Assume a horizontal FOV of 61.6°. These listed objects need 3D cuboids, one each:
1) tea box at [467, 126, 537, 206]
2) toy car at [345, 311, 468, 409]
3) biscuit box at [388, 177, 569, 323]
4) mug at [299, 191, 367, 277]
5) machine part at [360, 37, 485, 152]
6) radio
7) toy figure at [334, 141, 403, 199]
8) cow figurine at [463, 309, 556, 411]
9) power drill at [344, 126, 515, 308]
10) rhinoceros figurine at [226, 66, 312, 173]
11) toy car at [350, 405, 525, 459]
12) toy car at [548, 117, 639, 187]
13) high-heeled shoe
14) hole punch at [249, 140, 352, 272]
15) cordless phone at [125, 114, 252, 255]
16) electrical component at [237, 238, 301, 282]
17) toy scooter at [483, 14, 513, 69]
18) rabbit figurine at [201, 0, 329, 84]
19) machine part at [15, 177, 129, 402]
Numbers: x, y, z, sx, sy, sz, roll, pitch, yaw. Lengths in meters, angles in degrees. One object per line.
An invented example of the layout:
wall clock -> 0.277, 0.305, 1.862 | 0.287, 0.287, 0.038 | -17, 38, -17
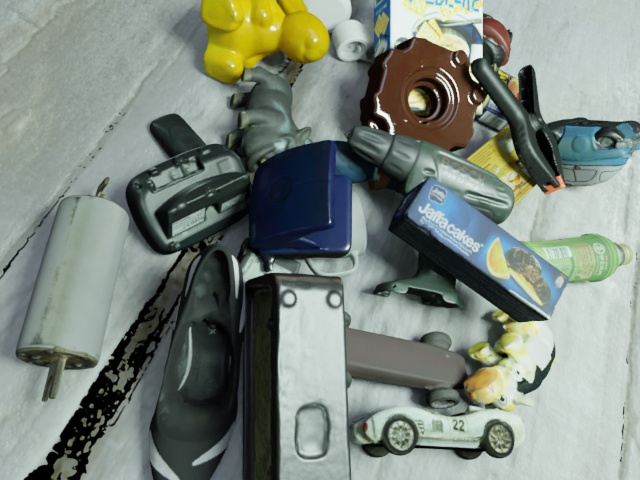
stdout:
tea box -> 0.267, -0.096, 0.803 | 0.169, 0.068, 0.098 | -36, 79, -29
toy car -> 0.079, 0.141, 0.624 | 0.202, 0.053, 0.089 | 14, 46, -17
biscuit box -> 0.179, 0.014, 0.614 | 0.202, 0.063, 0.059 | 35, 73, -4
mug -> -0.001, -0.002, 0.666 | 0.107, 0.080, 0.109 | -8, 71, -8
machine part -> 0.144, -0.193, 0.757 | 0.179, 0.056, 0.179 | -1, 93, -17
radio -> -0.027, 0.147, 0.515 | 0.073, 0.131, 0.229 | 1, 79, -20
toy figure -> 0.067, -0.101, 0.741 | 0.154, 0.064, 0.058 | 10, 72, -18
cow figurine -> 0.233, 0.157, 0.650 | 0.167, 0.068, 0.098 | -40, 102, -40
power drill -> 0.123, -0.024, 0.682 | 0.232, 0.086, 0.207 | 14, 73, -8
rhinoceros figurine -> -0.066, -0.144, 0.723 | 0.112, 0.073, 0.190 | 6, 59, -27
toy car -> 0.127, 0.211, 0.593 | 0.202, 0.073, 0.056 | 8, 65, -14
toy car -> 0.422, -0.137, 0.851 | 0.109, 0.162, 0.102 | -20, 116, -33
high-heeled shoe -> -0.113, 0.130, 0.515 | 0.086, 0.145, 0.249 | 8, 60, -13
hole punch -> -0.025, -0.043, 0.597 | 0.116, 0.092, 0.142 | -3, 68, 9
cordless phone -> -0.181, -0.085, 0.658 | 0.146, 0.088, 0.184 | -31, 65, -28
electrical component -> -0.052, 0.056, 0.631 | 0.119, 0.047, 0.075 | 24, 59, -5
toy scooter -> 0.272, -0.381, 0.953 | 0.184, 0.075, 0.135 | 39, 57, 9
rabbit figurine -> -0.067, -0.293, 0.771 | 0.173, 0.121, 0.162 | 12, 36, 10
machine part -> -0.252, 0.042, 0.557 | 0.079, 0.079, 0.243 | 8, 61, -14
